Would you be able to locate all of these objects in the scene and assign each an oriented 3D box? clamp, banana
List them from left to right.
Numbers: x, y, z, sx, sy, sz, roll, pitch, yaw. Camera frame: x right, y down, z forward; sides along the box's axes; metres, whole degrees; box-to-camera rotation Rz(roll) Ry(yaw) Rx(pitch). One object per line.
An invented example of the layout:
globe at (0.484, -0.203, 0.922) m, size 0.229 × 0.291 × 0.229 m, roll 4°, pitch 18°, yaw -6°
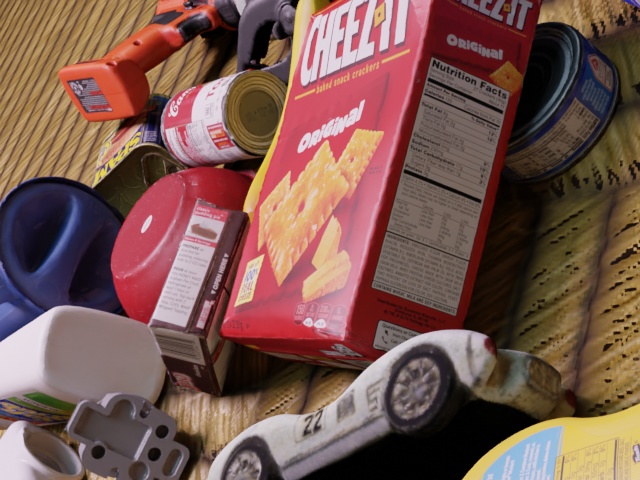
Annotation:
banana at (-0.017, -0.096, 0.762) m, size 0.037 × 0.069 × 0.198 m, roll -3°, pitch 72°, yaw 41°
clamp at (-0.004, -0.170, 0.817) m, size 0.039 × 0.120 × 0.172 m, roll -26°, pitch -23°, yaw -47°

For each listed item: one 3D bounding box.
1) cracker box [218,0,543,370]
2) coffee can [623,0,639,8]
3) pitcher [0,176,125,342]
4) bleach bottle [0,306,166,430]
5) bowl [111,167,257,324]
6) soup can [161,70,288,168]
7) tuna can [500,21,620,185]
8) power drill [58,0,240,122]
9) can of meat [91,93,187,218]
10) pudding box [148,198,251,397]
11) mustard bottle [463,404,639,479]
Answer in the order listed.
cracker box at (0.027, -0.038, 0.589) m, size 0.164 × 0.072 × 0.213 m, roll -7°, pitch 66°, yaw 64°
coffee can at (0.151, -0.178, 0.537) m, size 0.103 × 0.102 × 0.140 m, roll -53°, pitch 39°, yaw 8°
pitcher at (-0.282, 0.057, 0.942) m, size 0.243 × 0.149 × 0.145 m, roll -34°, pitch 47°, yaw 41°
bleach bottle at (-0.222, 0.116, 0.852) m, size 0.251 × 0.102 × 0.068 m, roll -26°, pitch 50°, yaw 52°
bowl at (-0.112, 0.001, 0.824) m, size 0.162 × 0.055 × 0.162 m, roll -37°, pitch 35°, yaw 31°
soup can at (-0.073, -0.093, 0.841) m, size 0.102 × 0.068 × 0.068 m, roll -3°, pitch 59°, yaw 55°
tuna can at (0.117, -0.075, 0.578) m, size 0.086 × 0.033 × 0.086 m, roll -36°, pitch 36°, yaw 32°
power drill at (-0.130, -0.180, 0.964) m, size 0.185 × 0.057 × 0.187 m, roll 1°, pitch 36°, yaw 50°
can of meat at (-0.161, -0.073, 0.967) m, size 0.102 × 0.057 × 0.084 m, roll -38°, pitch 32°, yaw 29°
pudding box at (-0.071, 0.040, 0.684) m, size 0.113 × 0.039 × 0.090 m, roll 92°, pitch -166°, yaw -65°
mustard bottle at (0.101, 0.111, 0.398) m, size 0.192 × 0.058 × 0.096 m, roll -29°, pitch 41°, yaw 40°
